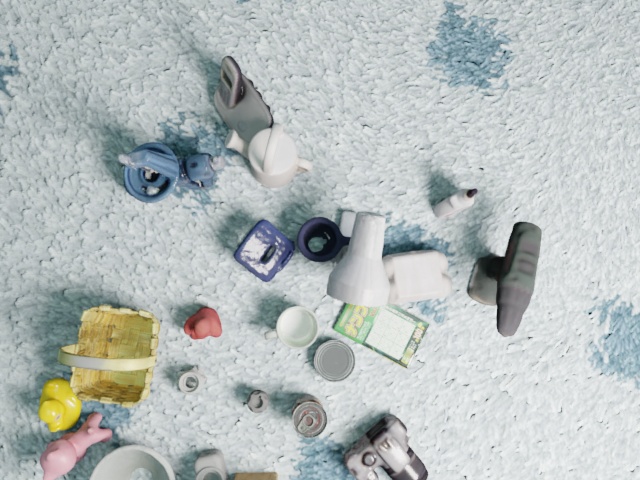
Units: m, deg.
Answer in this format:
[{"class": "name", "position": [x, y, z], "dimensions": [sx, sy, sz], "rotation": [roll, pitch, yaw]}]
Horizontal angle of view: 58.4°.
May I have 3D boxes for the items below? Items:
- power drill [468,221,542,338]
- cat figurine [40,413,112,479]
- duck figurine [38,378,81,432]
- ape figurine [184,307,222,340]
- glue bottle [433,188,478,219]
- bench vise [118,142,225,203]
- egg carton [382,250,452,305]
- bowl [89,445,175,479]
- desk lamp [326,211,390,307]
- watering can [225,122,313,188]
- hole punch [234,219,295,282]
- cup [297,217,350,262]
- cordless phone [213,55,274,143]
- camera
[{"class": "power drill", "position": [0.369, 0.081, 1.142], "dimensions": [0.075, 0.208, 0.230], "rotation": [18, 82, -1]}, {"class": "cat figurine", "position": [-0.475, 0.398, 1.093], "dimensions": [0.128, 0.117, 0.067], "rotation": [-39, 87, -7]}, {"class": "duck figurine", "position": [-0.517, 0.324, 1.115], "dimensions": [0.077, 0.086, 0.104], "rotation": [-15, 84, -5]}, {"class": "ape figurine", "position": [-0.234, 0.173, 1.150], "dimensions": [0.078, 0.092, 0.076], "rotation": [26, 82, 0]}, {"class": "glue bottle", "position": [0.289, -0.082, 1.175], "dimensions": [0.078, 0.173, 0.037], "rotation": [-25, 85, -6]}, {"class": "bench vise", "position": [-0.301, -0.153, 1.121], "dimensions": [0.207, 0.219, 0.121], "rotation": [-28, 85, -6]}, {"class": "egg carton", "position": [0.199, 0.076, 1.202], "dimensions": [0.150, 0.069, 0.107], "rotation": [-8, 83, -5]}, {"class": "bowl", "position": [-0.357, 0.478, 1.112], "dimensions": [0.167, 0.074, 0.167], "rotation": [0, 83, -4]}, {"class": "desk lamp", "position": [0.079, 0.030, 1.127], "dimensions": [0.118, 0.213, 0.203], "rotation": [9, 82, -2]}, {"class": "watering can", "position": [-0.102, -0.173, 1.150], "dimensions": [0.173, 0.194, 0.101], "rotation": [-5, 83, -4]}, {"class": "hole punch", "position": [-0.111, 0.023, 1.177], "dimensions": [0.101, 0.091, 0.109], "rotation": [36, 82, 1]}, {"class": "cup", "position": [0.011, 0.004, 1.185], "dimensions": [0.118, 0.095, 0.092], "rotation": [2, 83, -3]}, {"class": "cordless phone", "position": [-0.158, -0.284, 1.165], "dimensions": [0.094, 0.185, 0.147], "rotation": [-37, 86, -7]}, {"class": "camera", "position": [0.140, 0.444, 1.136], "dimensions": [0.143, 0.100, 0.137], "rotation": [-40, 87, -7]}]
